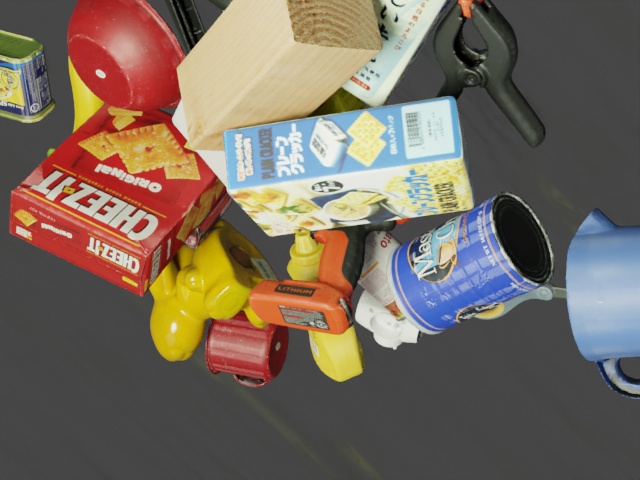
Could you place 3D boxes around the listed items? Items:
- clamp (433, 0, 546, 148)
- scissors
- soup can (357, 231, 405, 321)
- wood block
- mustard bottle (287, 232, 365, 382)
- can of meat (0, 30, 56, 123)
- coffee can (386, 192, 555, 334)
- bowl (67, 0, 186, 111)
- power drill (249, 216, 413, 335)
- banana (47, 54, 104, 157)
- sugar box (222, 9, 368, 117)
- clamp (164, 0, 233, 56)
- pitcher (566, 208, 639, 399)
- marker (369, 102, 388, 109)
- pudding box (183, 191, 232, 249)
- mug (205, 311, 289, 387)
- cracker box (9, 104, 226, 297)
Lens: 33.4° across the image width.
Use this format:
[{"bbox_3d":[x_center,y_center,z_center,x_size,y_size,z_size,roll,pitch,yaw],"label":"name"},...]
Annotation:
[{"bbox_3d":[0.156,-0.154,0.995,0.120,0.039,0.171,10,140,14],"label":"clamp"},{"bbox_3d":[0.234,0.067,1.162,0.202,0.016,0.096,20,132,15],"label":"scissors"},{"bbox_3d":[0.072,0.032,1.189,0.102,0.068,0.069,42,136,-9],"label":"soup can"},{"bbox_3d":[-0.042,-0.163,0.961,0.206,0.090,0.091,-35,62,53],"label":"wood block"},{"bbox_3d":[0.002,0.068,1.250,0.058,0.096,0.191,-21,124,-7],"label":"mustard bottle"},{"bbox_3d":[-0.367,-0.194,1.249,0.102,0.057,0.084,16,132,16],"label":"can of meat"},{"bbox_3d":[0.154,0.025,1.099,0.141,0.102,0.102,-30,110,36],"label":"coffee can"},{"bbox_3d":[-0.216,-0.193,1.136,0.162,0.055,0.162,30,148,21],"label":"bowl"},{"bbox_3d":[-0.007,0.001,1.123,0.185,0.187,0.057,8,147,24],"label":"power drill"},{"bbox_3d":[-0.284,-0.141,1.262,0.069,0.037,0.198,31,137,0],"label":"banana"},{"bbox_3d":[-0.027,-0.186,1.065,0.094,0.048,0.176,-3,128,37],"label":"sugar box"},{"bbox_3d":[-0.143,-0.271,1.031,0.210,0.036,0.165,57,156,-9],"label":"clamp"},{"bbox_3d":[0.363,0.055,0.995,0.243,0.145,0.149,-5,141,30],"label":"pitcher"},{"bbox_3d":[0.070,-0.114,1.094,0.020,0.020,0.121,-5,125,33],"label":"marker"},{"bbox_3d":[-0.170,-0.046,1.243,0.113,0.090,0.039,23,135,11],"label":"pudding box"},{"bbox_3d":[-0.090,0.142,1.366,0.082,0.093,0.117,8,124,17],"label":"mug"},{"bbox_3d":[-0.207,-0.059,1.162,0.164,0.213,0.072,24,134,9],"label":"cracker box"}]
